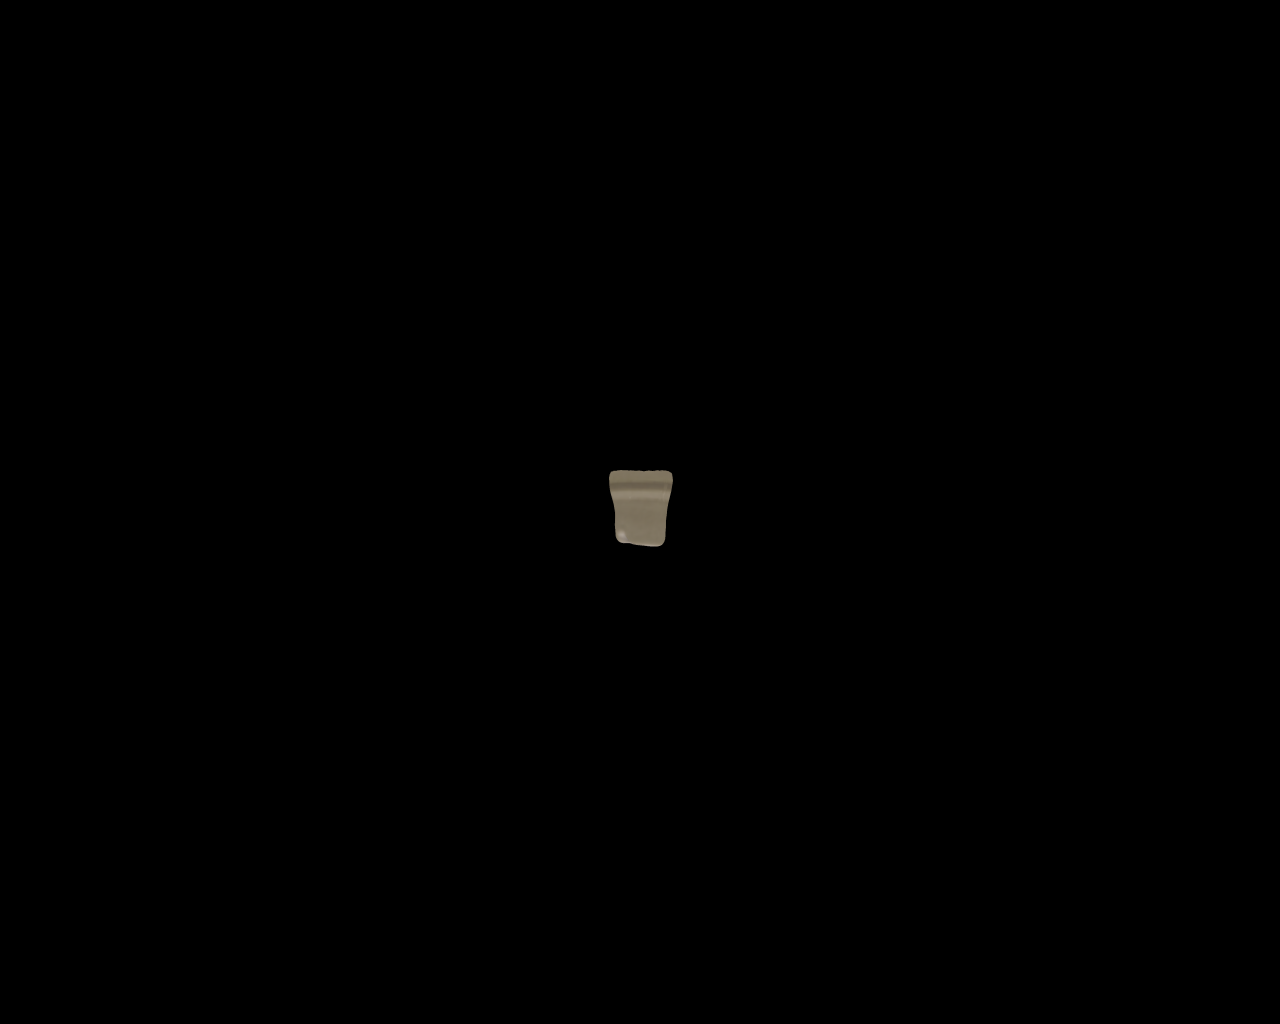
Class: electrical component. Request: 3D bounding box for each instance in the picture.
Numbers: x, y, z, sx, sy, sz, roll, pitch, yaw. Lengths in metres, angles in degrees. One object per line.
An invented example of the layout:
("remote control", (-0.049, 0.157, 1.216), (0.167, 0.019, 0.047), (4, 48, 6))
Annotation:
("electrical component", (0.001, -0.003, 0.650), (0.040, 0.046, 0.040), (0, -2, 0))
